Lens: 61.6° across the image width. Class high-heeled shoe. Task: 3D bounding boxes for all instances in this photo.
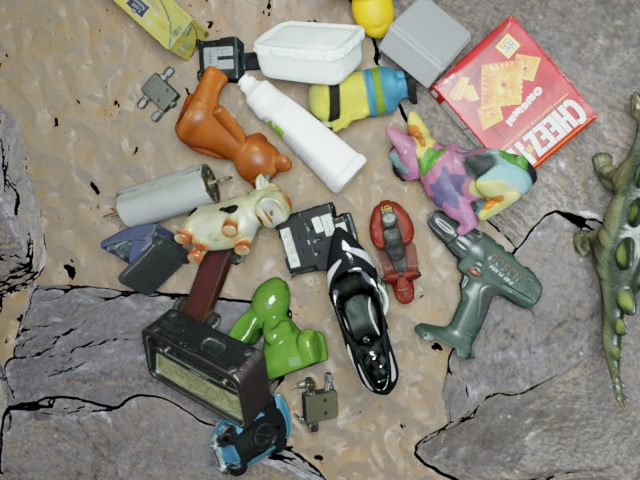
[{"bbox_3d":[0.057,0.104,0.804,0.086,0.145,0.248,-20,94,8],"label":"high-heeled shoe"}]

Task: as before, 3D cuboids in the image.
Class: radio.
[{"bbox_3d":[-0.199,0.217,0.933,0.230,0.073,0.130,19,129,23],"label":"radio"}]

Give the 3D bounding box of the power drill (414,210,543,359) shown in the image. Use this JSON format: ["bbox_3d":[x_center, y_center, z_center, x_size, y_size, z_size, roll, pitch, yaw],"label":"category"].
[{"bbox_3d":[0.244,0.085,0.927,0.232,0.086,0.207,28,91,0],"label":"power drill"}]

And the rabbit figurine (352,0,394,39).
[{"bbox_3d":[0.065,-0.407,0.858,0.122,0.173,0.162,-25,49,8],"label":"rabbit figurine"}]

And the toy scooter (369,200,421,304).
[{"bbox_3d":[0.128,0.024,0.899,0.075,0.135,0.183,-12,94,9],"label":"toy scooter"}]

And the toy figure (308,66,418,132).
[{"bbox_3d":[0.070,-0.246,0.898,0.180,0.082,0.089,-12,115,10],"label":"toy figure"}]

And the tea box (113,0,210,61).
[{"bbox_3d":[-0.283,-0.393,0.915,0.169,0.098,0.068,42,98,2],"label":"tea box"}]

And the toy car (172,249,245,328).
[{"bbox_3d":[-0.202,0.076,0.982,0.089,0.053,0.202,22,97,13],"label":"toy car"}]

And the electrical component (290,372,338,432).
[{"bbox_3d":[-0.010,0.299,0.994,0.078,0.045,0.102,-12,99,-21],"label":"electrical component"}]

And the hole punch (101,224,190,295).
[{"bbox_3d":[-0.309,0.022,0.955,0.116,0.142,0.092,-41,64,-6],"label":"hole punch"}]

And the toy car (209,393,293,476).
[{"bbox_3d":[-0.136,0.347,0.978,0.103,0.161,0.109,-1,110,51],"label":"toy car"}]

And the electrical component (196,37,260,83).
[{"bbox_3d":[-0.152,-0.310,0.935,0.119,0.048,0.074,3,98,8],"label":"electrical component"}]

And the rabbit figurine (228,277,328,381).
[{"bbox_3d":[-0.078,0.157,0.965,0.159,0.121,0.170,-23,76,15],"label":"rabbit figurine"}]

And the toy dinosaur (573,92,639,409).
[{"bbox_3d":[0.473,0.009,0.827,0.105,0.198,0.470,3,95,9],"label":"toy dinosaur"}]

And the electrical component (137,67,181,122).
[{"bbox_3d":[-0.285,-0.263,0.968,0.063,0.021,0.094,43,98,0],"label":"electrical component"}]

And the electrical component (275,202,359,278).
[{"bbox_3d":[-0.002,-0.003,0.949,0.134,0.058,0.114,-14,97,8],"label":"electrical component"}]

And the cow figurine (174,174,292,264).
[{"bbox_3d":[-0.135,-0.038,0.901,0.195,0.127,0.085,-12,132,24],"label":"cow figurine"}]

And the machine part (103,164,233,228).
[{"bbox_3d":[-0.271,-0.077,0.959,0.243,0.079,0.079,-17,94,8],"label":"machine part"}]

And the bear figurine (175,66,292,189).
[{"bbox_3d":[-0.143,-0.181,0.927,0.196,0.120,0.132,25,55,-22],"label":"bear figurine"}]

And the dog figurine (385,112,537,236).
[{"bbox_3d":[0.209,-0.125,0.859,0.219,0.191,0.108,49,54,3],"label":"dog figurine"}]
